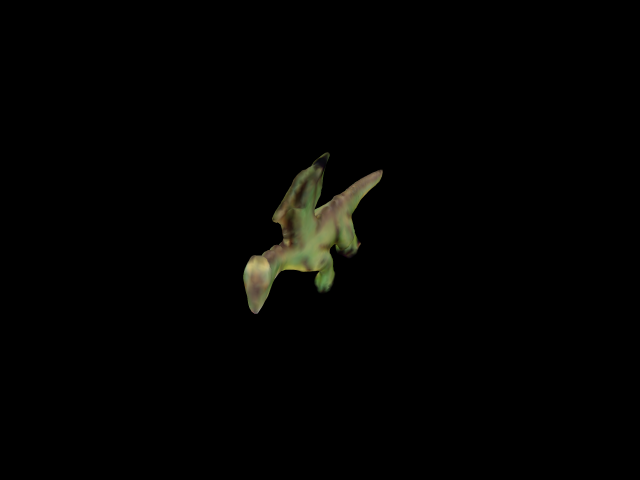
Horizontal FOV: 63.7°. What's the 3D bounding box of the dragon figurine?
[{"bbox_3d":[0.003,-0.043,0.850,0.123,0.417,0.237,28,-27,15],"label":"dragon figurine"}]
